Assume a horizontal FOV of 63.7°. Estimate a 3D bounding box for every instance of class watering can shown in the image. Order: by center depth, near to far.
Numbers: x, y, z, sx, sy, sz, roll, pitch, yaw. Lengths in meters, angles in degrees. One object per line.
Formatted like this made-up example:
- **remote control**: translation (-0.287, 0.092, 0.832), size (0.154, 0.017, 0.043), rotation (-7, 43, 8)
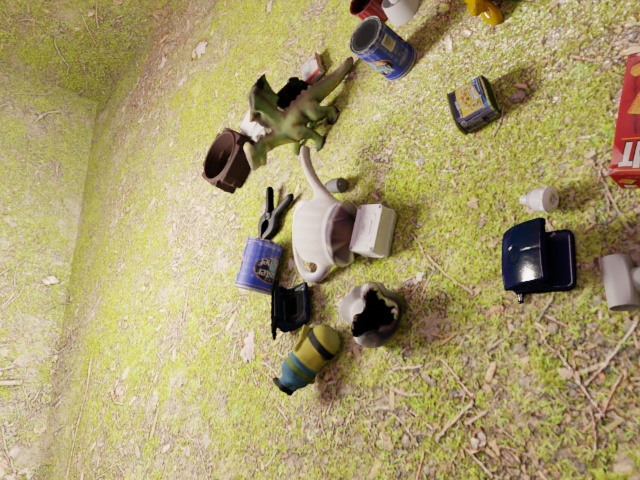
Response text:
- **watering can**: translation (0.004, -0.063, 1.262), size (0.224, 0.104, 0.347), rotation (5, 93, 51)

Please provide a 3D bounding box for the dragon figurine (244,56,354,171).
- **dragon figurine**: translation (-0.083, -0.373, 1.440), size (0.123, 0.241, 0.408), rotation (34, 100, 56)

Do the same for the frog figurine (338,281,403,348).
- **frog figurine**: translation (0.104, 0.158, 1.090), size (0.158, 0.123, 0.139), rotation (121, 151, -76)
